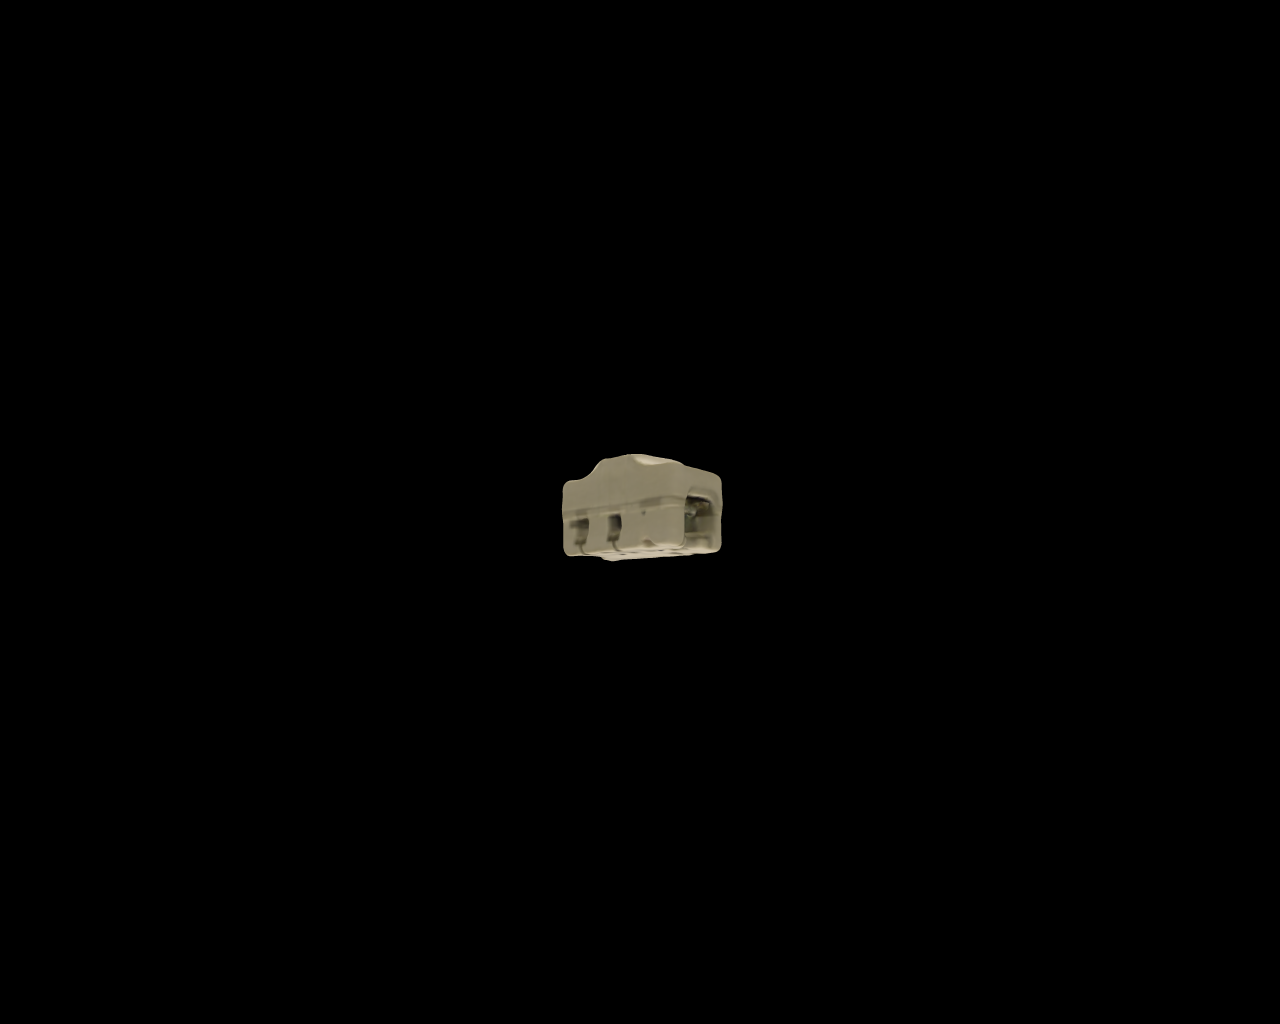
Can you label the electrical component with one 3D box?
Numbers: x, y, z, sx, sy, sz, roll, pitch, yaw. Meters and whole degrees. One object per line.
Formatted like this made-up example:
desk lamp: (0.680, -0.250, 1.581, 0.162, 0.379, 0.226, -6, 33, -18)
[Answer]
electrical component: (0.001, -0.003, 0.650, 0.089, 0.055, 0.050, -8, -13, 39)
